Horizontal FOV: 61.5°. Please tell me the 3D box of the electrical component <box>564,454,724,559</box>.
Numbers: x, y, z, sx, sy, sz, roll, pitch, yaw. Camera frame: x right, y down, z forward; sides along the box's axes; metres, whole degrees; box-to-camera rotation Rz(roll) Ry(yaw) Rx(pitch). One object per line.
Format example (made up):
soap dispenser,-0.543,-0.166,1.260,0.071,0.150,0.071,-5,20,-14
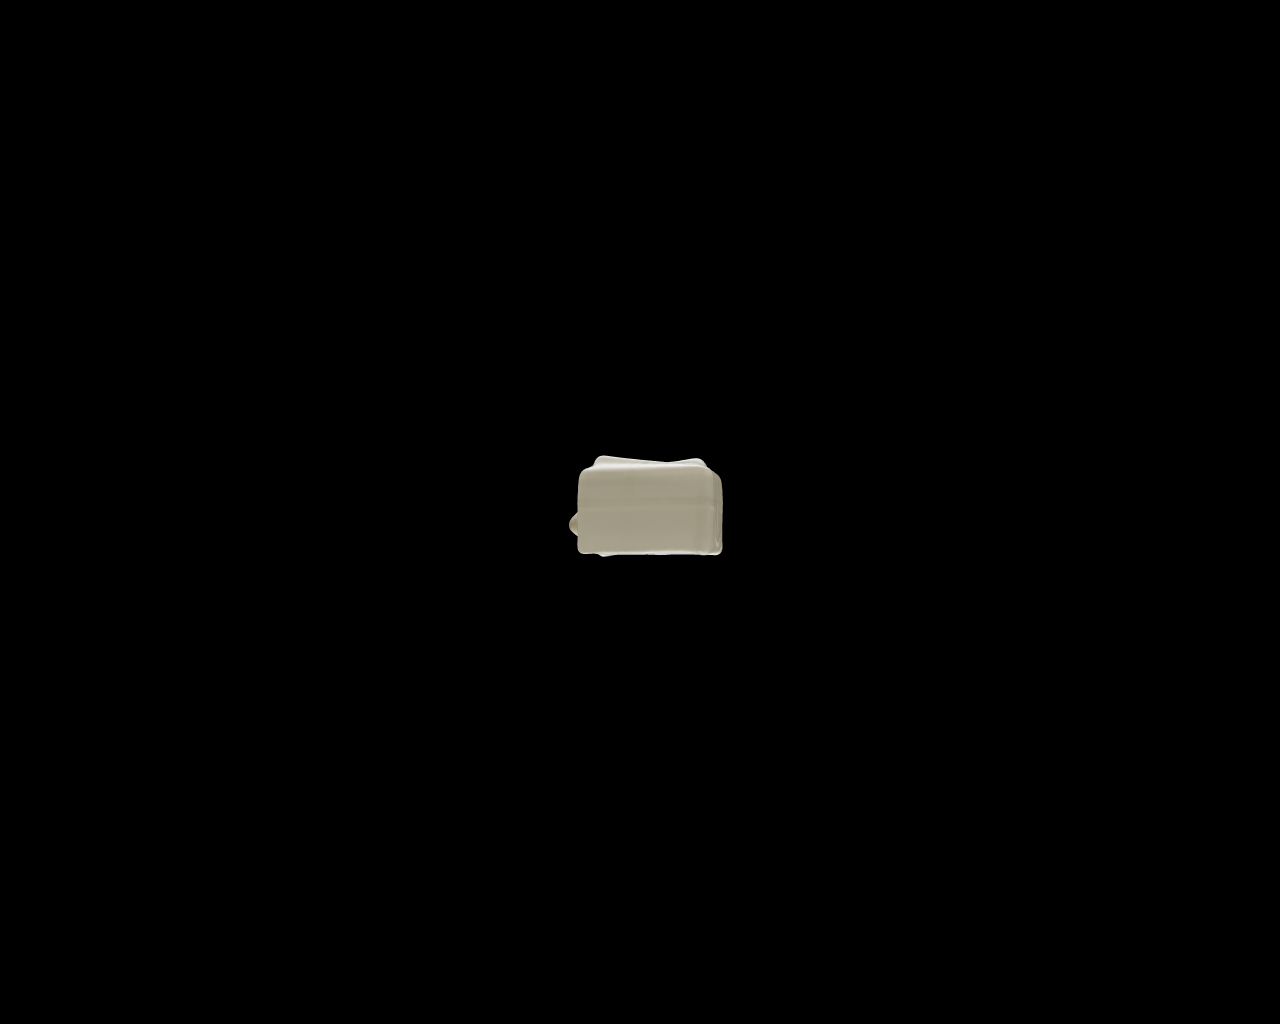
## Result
electrical component,0.001,-0.003,0.650,0.096,0.061,0.061,-1,-4,11
